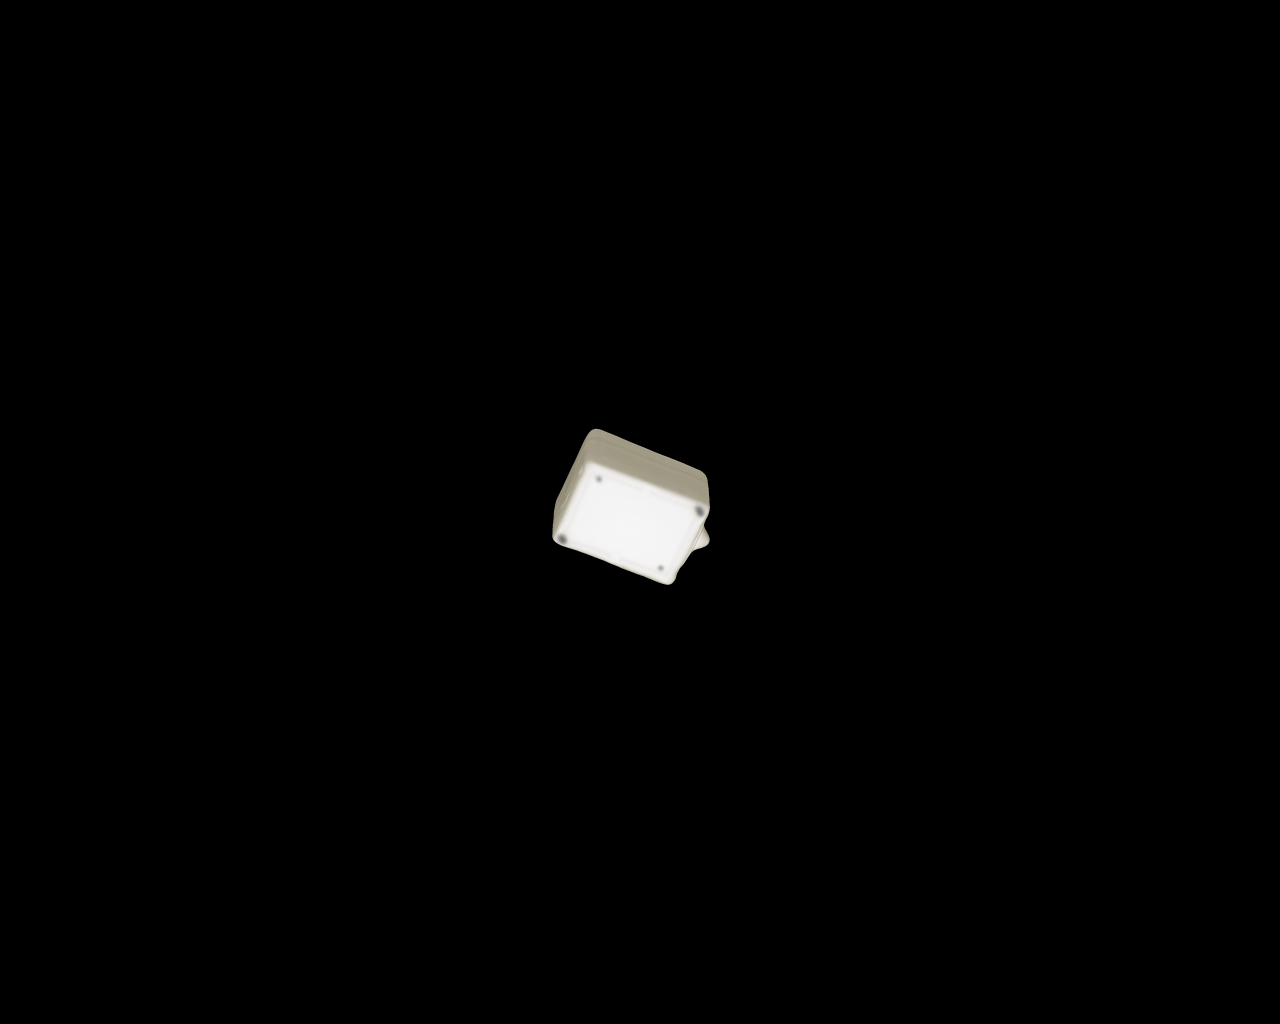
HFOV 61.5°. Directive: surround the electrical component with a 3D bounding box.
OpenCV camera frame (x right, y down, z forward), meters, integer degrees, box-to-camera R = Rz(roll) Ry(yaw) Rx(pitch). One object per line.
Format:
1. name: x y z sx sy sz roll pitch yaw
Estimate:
1. electrical component: 0.001 -0.003 0.650 0.096 0.061 0.061 21 25 -10
